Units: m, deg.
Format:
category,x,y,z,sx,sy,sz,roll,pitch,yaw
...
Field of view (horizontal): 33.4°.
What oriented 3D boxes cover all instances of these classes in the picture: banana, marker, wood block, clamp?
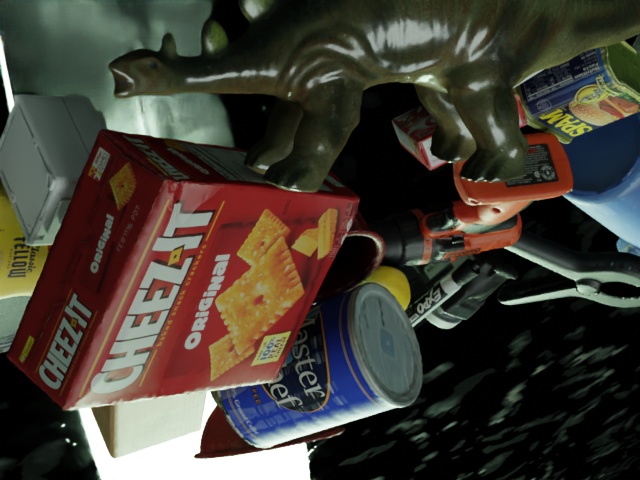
category,x,y,z,sx,sy,sz,roll,pitch,yaw
banana,0.049,0.058,1.024,0.069,0.037,0.198,14,159,2
marker,0.111,0.057,1.039,0.020,0.020,0.121,11,136,-47
wood block,-0.148,0.090,0.906,0.090,0.090,0.206,-15,146,-23
clamp,0.281,0.042,1.139,0.210,0.036,0.164,10,155,11

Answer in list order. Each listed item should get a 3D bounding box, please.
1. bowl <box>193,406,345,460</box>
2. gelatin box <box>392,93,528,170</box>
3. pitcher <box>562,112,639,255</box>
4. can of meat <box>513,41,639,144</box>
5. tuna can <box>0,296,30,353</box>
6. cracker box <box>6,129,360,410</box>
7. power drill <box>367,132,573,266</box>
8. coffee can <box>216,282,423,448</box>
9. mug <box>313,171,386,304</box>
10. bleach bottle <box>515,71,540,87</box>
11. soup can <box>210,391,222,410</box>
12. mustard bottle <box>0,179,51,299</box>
category,x,y,z,sx,sy,sz,roll,pitch,yaw
bowl,-0.057,0.188,1.120,0.162,0.055,0.162,-9,174,-1
gelatin box,0.110,-0.096,0.855,0.089,0.073,0.030,-26,114,-3
pitcher,0.328,-0.063,1.032,0.242,0.145,0.149,20,88,-48
can of meat,0.219,-0.128,0.884,0.084,0.057,0.101,-22,158,34
tuna can,-0.246,0.049,0.822,0.086,0.034,0.086,-20,148,-14
cracker box,-0.081,0.022,0.717,0.213,0.072,0.164,2,118,-56
power drill,0.121,-0.028,0.939,0.184,0.057,0.188,-10,165,-20
coffee can,-0.001,0.105,0.878,0.141,0.103,0.102,-22,155,28
mug,-0.006,0.001,0.897,0.093,0.081,0.117,-17,147,-18
bleach bottle,0.191,-0.189,0.796,0.251,0.068,0.102,-30,151,-2
soup can,-0.054,0.126,1.056,0.102,0.068,0.069,-9,144,-31
mustard bottle,-0.191,-0.001,0.765,0.191,0.058,0.096,-3,120,-38
